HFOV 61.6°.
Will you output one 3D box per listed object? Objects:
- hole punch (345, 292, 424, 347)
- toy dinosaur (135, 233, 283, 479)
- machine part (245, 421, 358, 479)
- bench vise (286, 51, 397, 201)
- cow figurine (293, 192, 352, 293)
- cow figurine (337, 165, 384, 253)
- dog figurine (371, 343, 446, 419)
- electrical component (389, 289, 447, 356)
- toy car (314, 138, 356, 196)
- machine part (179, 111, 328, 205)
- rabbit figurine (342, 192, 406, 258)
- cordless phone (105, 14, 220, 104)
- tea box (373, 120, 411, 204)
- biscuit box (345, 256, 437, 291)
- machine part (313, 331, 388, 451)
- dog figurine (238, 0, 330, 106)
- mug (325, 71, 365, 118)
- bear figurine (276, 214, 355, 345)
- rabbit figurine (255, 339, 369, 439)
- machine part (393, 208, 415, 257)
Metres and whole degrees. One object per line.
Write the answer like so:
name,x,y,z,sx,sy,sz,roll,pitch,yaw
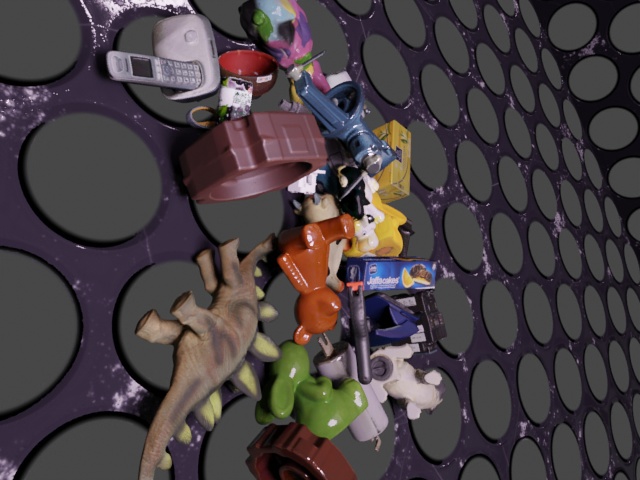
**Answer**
hole punch,0.121,0.172,1.051,0.115,0.142,0.092,28,55,-20
toy dinosaur,-0.158,0.157,0.784,0.198,0.105,0.471,51,45,-20
machine part,-0.027,0.349,0.807,0.179,0.179,0.056,58,43,-13
bench vise,0.030,-0.215,0.954,0.240,0.129,0.224,35,37,-39
cow figurine,-0.002,-0.003,1.021,0.127,0.086,0.195,38,52,-38
cow figurine,0.071,-0.062,1.018,0.098,0.068,0.167,38,38,-46
dog figurine,0.168,0.286,1.101,0.172,0.121,0.190,43,-3,21
electrical component,0.201,0.176,1.136,0.058,0.115,0.134,-9,86,-43
toy car,0.027,-0.172,1.093,0.109,0.103,0.161,-17,86,-46
machine part,-0.107,-0.132,0.868,0.201,0.201,0.087,-13,82,-47
rabbit figurine,0.115,-0.045,1.134,0.162,0.122,0.173,10,50,-47
cordless phone,-0.259,-0.298,0.862,0.184,0.089,0.146,-4,79,-42
tea box,0.149,-0.173,1.221,0.068,0.098,0.169,25,58,-39
biscuit box,0.145,0.066,1.077,0.202,0.063,0.059,1,99,-37
machine part,0.057,0.275,0.982,0.079,0.079,0.243,-37,102,-46
dog figurine,-0.059,-0.367,1.060,0.219,0.108,0.191,65,18,-12
mug,0.046,-0.310,1.165,0.110,0.081,0.107,-89,165,-66
bear figurine,-0.002,0.068,0.892,0.120,0.132,0.195,-13,89,-43
rabbit figurine,-0.035,0.254,0.894,0.159,0.121,0.170,-27,78,-40
machine part,0.187,-0.001,1.242,0.084,0.039,0.139,38,50,-37
